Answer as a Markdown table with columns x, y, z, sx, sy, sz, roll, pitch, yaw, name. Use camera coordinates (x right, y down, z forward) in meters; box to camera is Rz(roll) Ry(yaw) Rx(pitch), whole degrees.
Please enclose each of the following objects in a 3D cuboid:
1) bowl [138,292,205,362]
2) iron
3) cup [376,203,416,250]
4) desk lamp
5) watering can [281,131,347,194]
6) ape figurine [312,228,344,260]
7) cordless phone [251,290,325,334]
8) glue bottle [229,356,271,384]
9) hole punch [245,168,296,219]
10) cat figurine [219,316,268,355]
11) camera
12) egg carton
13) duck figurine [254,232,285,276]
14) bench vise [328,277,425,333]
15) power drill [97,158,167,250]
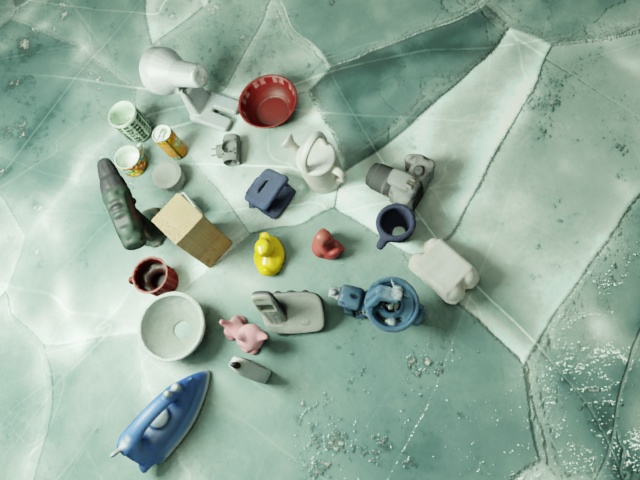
| x | y | z | sx | sy | sz | roll | pitch | yaw | name |
| --- | --- | --- | --- | --- | --- | --- | --- | --- | --- |
| -0.342 | 0.212 | 1.371 | 0.167 | 0.075 | 0.167 | -3 | 72 | 10 | bowl |
| -0.356 | 0.389 | 1.281 | 0.118 | 0.142 | 0.258 | 36 | 82 | 19 | iron |
| 0.172 | -0.017 | 1.334 | 0.091 | 0.095 | 0.118 | 32 | 81 | 19 | cup |
| -0.337 | -0.400 | 1.492 | 0.202 | 0.214 | 0.118 | 20 | 77 | 17 | desk lamp |
| -0.015 | -0.194 | 1.374 | 0.172 | 0.194 | 0.101 | 10 | 75 | 14 | watering can |
| 0.012 | 0.005 | 1.359 | 0.076 | 0.092 | 0.078 | -14 | 70 | 7 | ape figurine |
| -0.071 | 0.151 | 1.279 | 0.147 | 0.185 | 0.094 | -7 | 71 | 9 | cordless phone |
| -0.166 | 0.282 | 1.262 | 0.078 | 0.173 | 0.037 | 23 | 78 | 17 | glue bottle |
| -0.132 | -0.121 | 1.428 | 0.101 | 0.091 | 0.109 | 33 | 81 | 19 | hole punch |
| -0.175 | 0.216 | 1.314 | 0.127 | 0.118 | 0.067 | 27 | 79 | 18 | cat figurine |
| 0.187 | -0.150 | 1.371 | 0.136 | 0.101 | 0.143 | 27 | 79 | 18 | camera |
| 0.281 | 0.068 | 1.299 | 0.107 | 0.069 | 0.150 | -46 | 70 | -5 | egg carton |
| -0.130 | 0.031 | 1.382 | 0.077 | 0.086 | 0.104 | -3 | 72 | 10 | duck figurine |
| 0.116 | 0.138 | 1.228 | 0.207 | 0.220 | 0.121 | -7 | 71 | 9 | bench vise |
| -0.463 | -0.069 | 1.413 | 0.075 | 0.209 | 0.229 | -25 | 69 | 3 | power drill |
